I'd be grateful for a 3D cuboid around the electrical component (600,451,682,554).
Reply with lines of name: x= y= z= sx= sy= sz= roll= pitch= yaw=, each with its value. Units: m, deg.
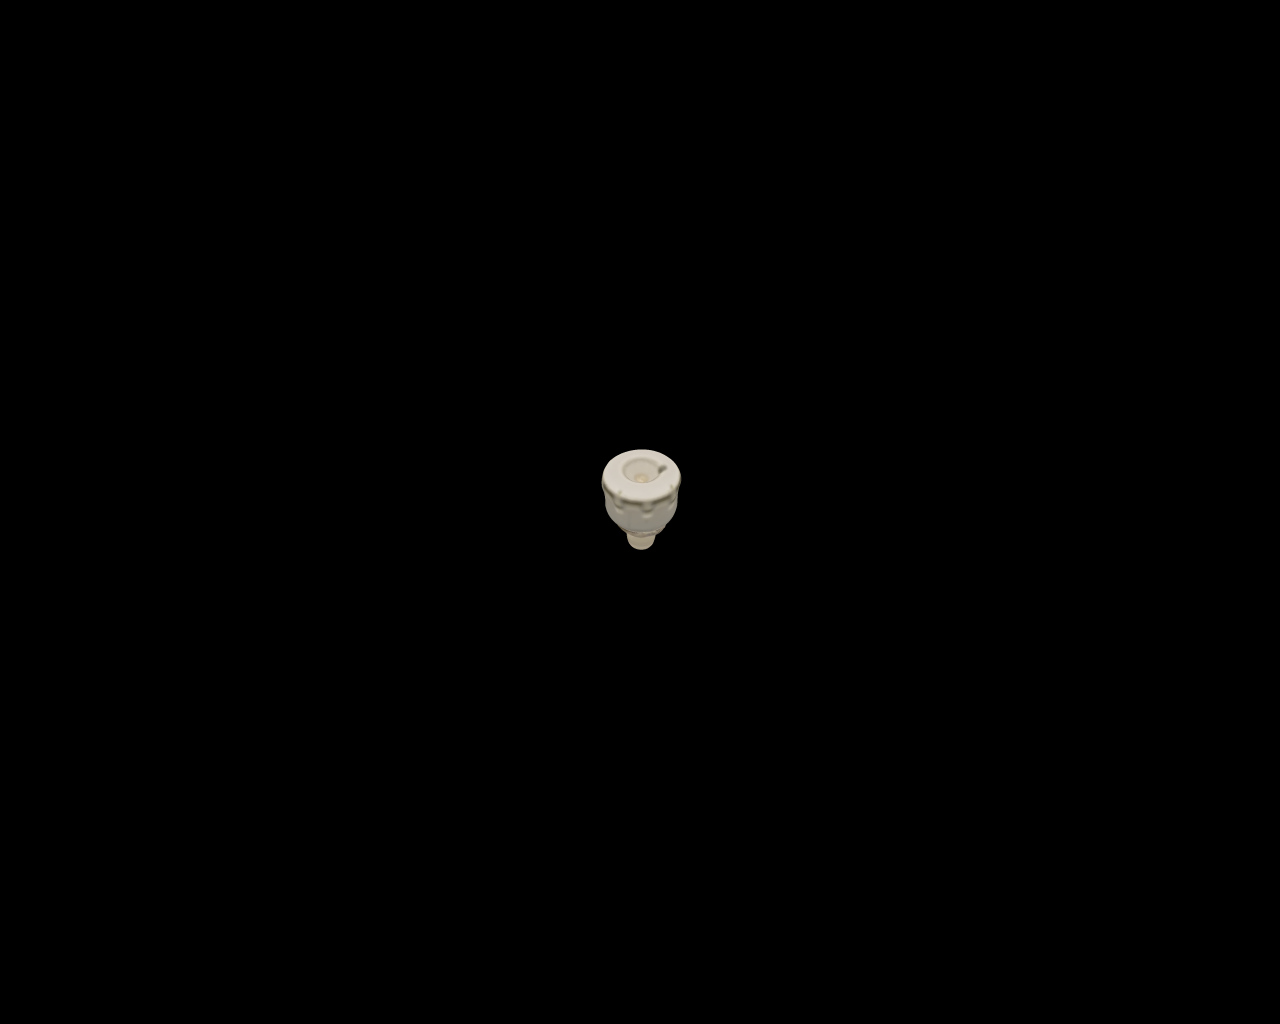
electrical component: x=0.001 y=-0.003 z=0.650 sx=0.048 sy=0.062 sz=0.048 roll=0 pitch=42 yaw=0
